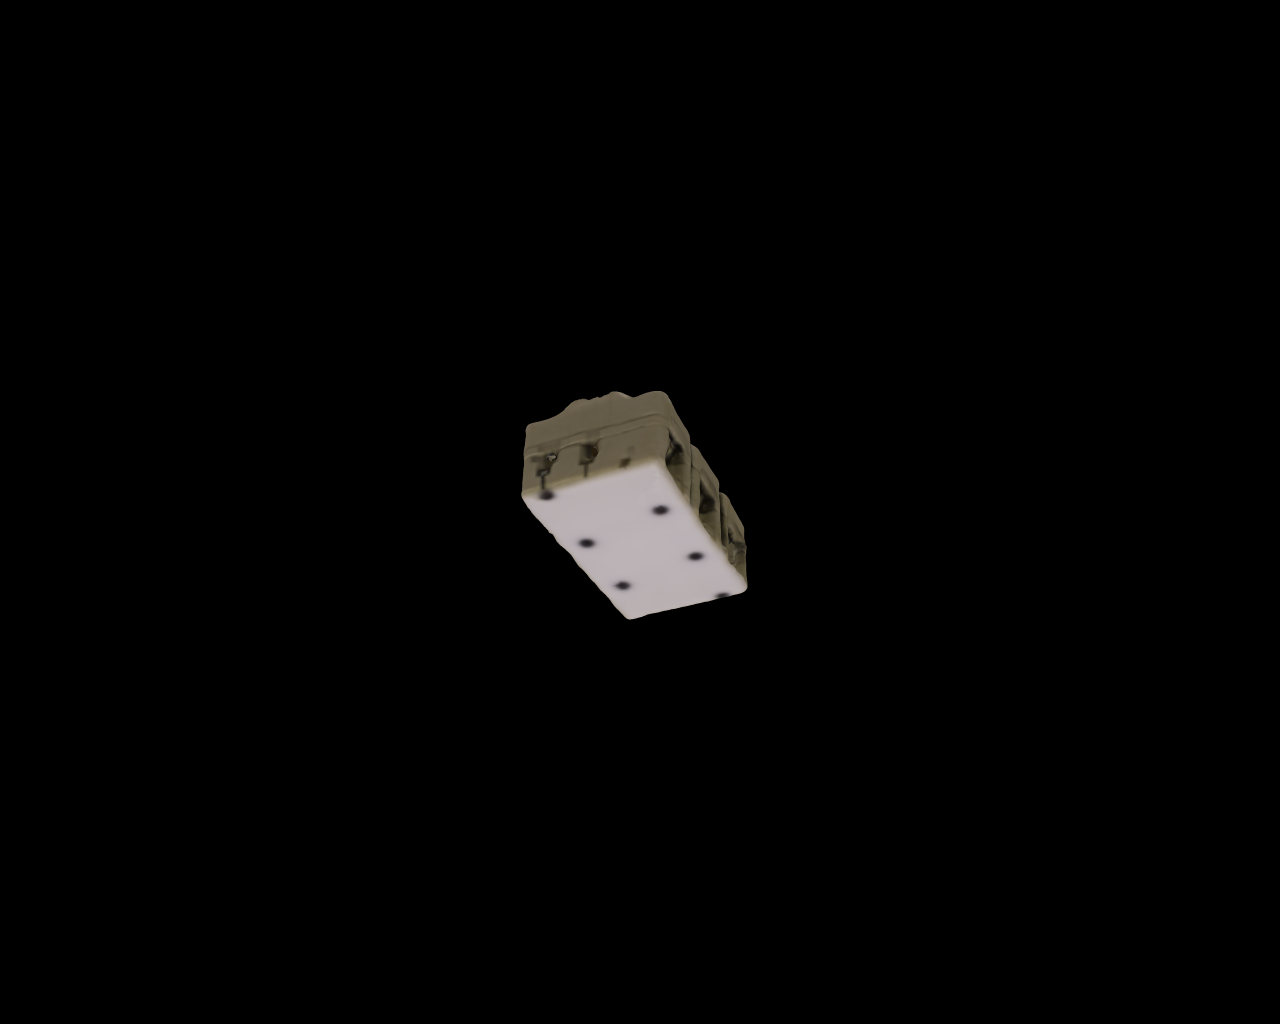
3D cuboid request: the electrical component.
[{"bbox_3d":[0.001,-0.003,0.650,0.089,0.062,0.150,-13,-38,18],"label":"electrical component"}]
